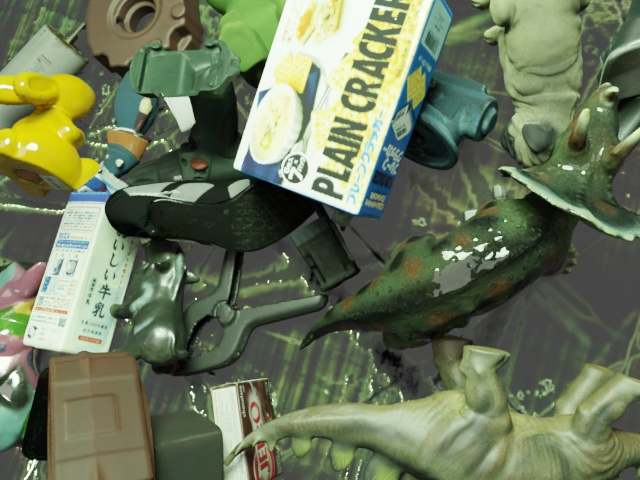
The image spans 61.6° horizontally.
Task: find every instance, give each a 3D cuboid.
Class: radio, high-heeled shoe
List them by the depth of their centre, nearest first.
[{"bbox_3d":[-0.153,0.303,0.566,0.073,0.131,0.229,2,87,-29],"label":"radio"},{"bbox_3d":[-0.131,-0.043,0.665,0.145,0.249,0.086,33,127,55],"label":"high-heeled shoe"}]

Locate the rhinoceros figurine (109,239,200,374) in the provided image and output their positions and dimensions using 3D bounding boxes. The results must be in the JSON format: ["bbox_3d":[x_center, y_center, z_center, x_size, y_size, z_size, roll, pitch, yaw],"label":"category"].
[{"bbox_3d":[-0.198,0.069,0.650,0.112,0.073,0.190,-44,40,30],"label":"rhinoceros figurine"}]

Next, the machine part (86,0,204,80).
[{"bbox_3d":[-0.256,-0.317,0.777,0.180,0.056,0.179,-4,77,16],"label":"machine part"}]

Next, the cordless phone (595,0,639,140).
[{"bbox_3d":[0.302,-0.132,0.533,0.089,0.146,0.184,35,88,28],"label":"cordless phone"}]

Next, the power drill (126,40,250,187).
[{"bbox_3d":[-0.149,-0.125,0.631,0.232,0.207,0.086,-4,55,4],"label":"power drill"}]

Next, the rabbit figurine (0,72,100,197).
[{"bbox_3d":[-0.380,-0.163,0.745,0.122,0.162,0.173,2,61,28],"label":"rabbit figurine"}]

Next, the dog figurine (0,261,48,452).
[{"bbox_3d":[-0.390,0.134,0.699,0.192,0.108,0.219,37,88,20],"label":"dog figurine"}]

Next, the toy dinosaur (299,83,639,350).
[{"bbox_3d":[0.132,0.026,0.507,0.405,0.192,0.131,-35,74,9],"label":"toy dinosaur"}]

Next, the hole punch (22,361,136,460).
[{"bbox_3d":[-0.293,0.213,0.673,0.116,0.092,0.142,14,78,-16],"label":"hole punch"}]

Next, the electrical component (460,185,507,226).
[{"bbox_3d":[0.191,-0.015,0.607,0.063,0.021,0.094,-5,79,15],"label":"electrical component"}]

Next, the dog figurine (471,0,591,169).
[{"bbox_3d":[0.233,-0.180,0.556,0.121,0.172,0.190,-10,69,25],"label":"dog figurine"}]

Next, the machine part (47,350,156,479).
[{"bbox_3d":[-0.221,0.228,0.530,0.201,0.087,0.201,61,139,42],"label":"machine part"}]

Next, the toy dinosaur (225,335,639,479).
[{"bbox_3d":[0.147,0.197,0.518,0.472,0.105,0.198,9,83,9],"label":"toy dinosaur"}]

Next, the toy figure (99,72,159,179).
[{"bbox_3d":[-0.262,-0.155,0.745,0.058,0.064,0.154,14,87,-20],"label":"toy figure"}]

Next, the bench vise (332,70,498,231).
[{"bbox_3d":[0.068,-0.128,0.614,0.224,0.128,0.240,31,82,18],"label":"bench vise"}]

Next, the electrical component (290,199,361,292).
[{"bbox_3d":[-0.001,-0.002,0.623,0.048,0.075,0.119,-32,86,6],"label":"electrical component"}]

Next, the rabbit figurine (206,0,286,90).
[{"bbox_3d":[-0.082,-0.284,0.669,0.121,0.159,0.170,-34,87,5],"label":"rabbit figurine"}]

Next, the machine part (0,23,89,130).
[{"bbox_3d":[-0.430,-0.231,0.797,0.243,0.079,0.079,-44,71,3],"label":"machine part"}]
